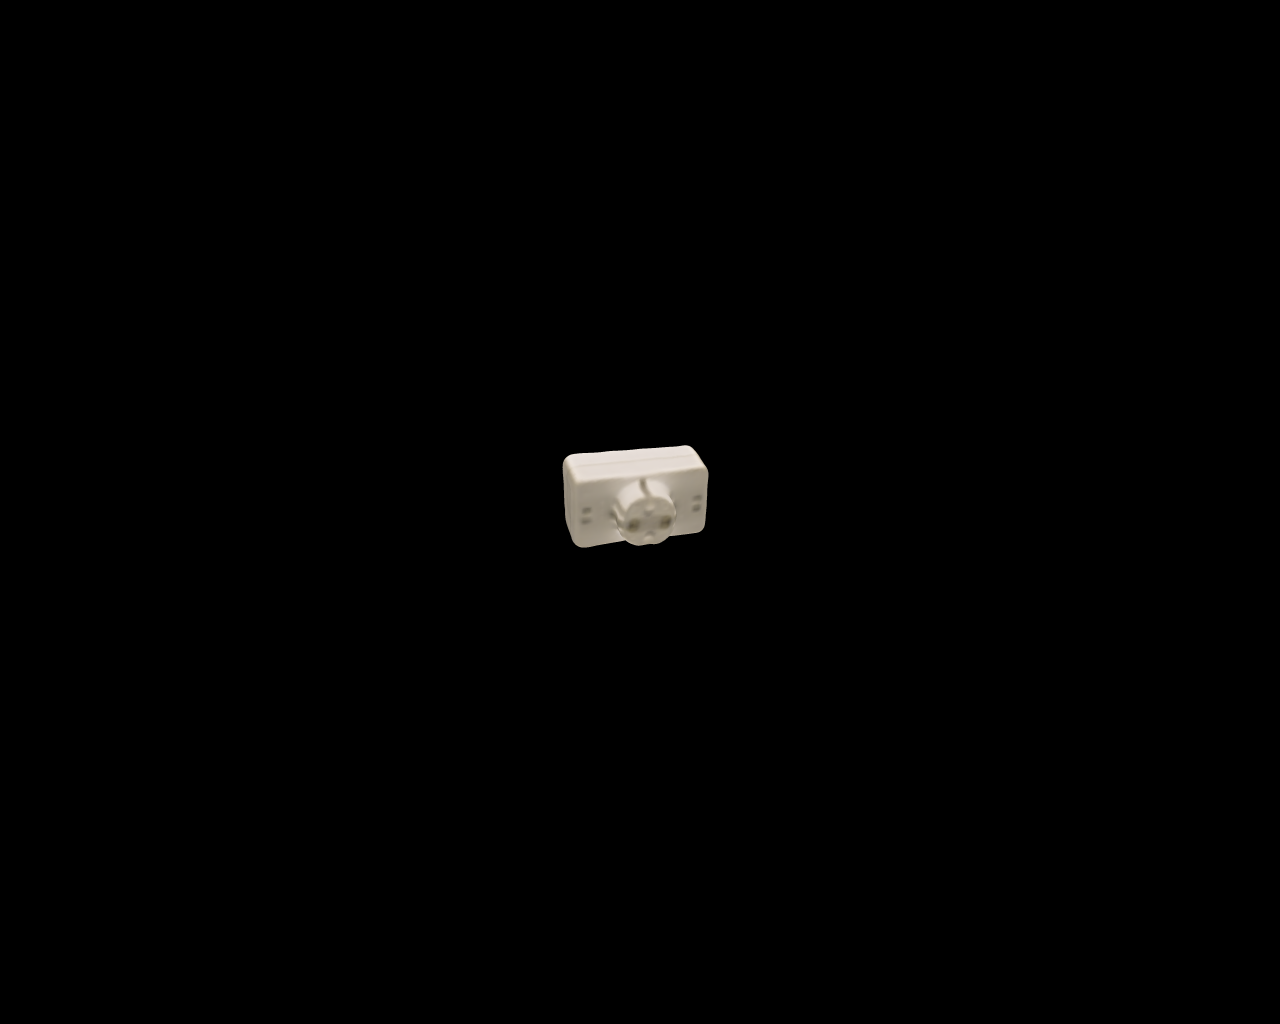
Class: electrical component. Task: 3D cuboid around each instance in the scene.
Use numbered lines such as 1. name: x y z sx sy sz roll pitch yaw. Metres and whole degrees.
1. electrical component: 0.001 -0.003 0.650 0.083 0.047 0.076 -6 28 -12
